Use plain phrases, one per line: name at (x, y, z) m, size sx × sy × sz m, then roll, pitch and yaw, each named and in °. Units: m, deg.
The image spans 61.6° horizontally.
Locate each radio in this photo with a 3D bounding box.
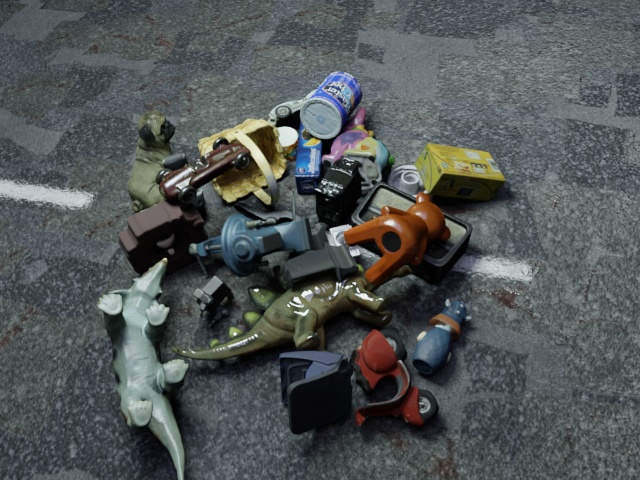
radio at (0.181, -0.016, 1.110) m, size 0.230 × 0.073 × 0.131 m, roll 29°, pitch 60°, yaw 24°

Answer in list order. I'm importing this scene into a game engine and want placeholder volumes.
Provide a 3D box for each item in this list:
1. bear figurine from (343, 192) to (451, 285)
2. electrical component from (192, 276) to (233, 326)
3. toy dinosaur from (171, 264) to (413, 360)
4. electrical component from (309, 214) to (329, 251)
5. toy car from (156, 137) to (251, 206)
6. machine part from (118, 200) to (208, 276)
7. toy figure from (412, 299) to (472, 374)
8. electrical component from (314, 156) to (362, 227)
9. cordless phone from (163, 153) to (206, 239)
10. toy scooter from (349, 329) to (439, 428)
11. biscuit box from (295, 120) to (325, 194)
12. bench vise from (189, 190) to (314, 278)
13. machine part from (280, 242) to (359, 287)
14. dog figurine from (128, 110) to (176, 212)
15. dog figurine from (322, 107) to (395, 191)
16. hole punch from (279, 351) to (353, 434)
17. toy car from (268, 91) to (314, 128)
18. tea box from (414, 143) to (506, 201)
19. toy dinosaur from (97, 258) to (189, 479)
bear figurine at (0.154, -0.013, 1.002) m, size 0.120 × 0.132 × 0.196 m, roll 59°, pitch 32°, yaw 2°
electrical component at (-0.202, 0.115, 1.025) m, size 0.078 × 0.102 × 0.045 m, roll -43°, pitch 65°, yaw -14°
toy dinosaur at (-0.035, 0.136, 0.997) m, size 0.471 × 0.104 × 0.199 m, roll -24°, pitch 46°, yaw -16°
electrical component at (-0.002, -0.003, 1.121) m, size 0.021 × 0.094 × 0.063 m, roll -16°, pitch 14°, yaw 19°
toy car at (-0.228, -0.143, 1.062) m, size 0.202 × 0.053 × 0.089 m, roll -37°, pitch 54°, yaw -24°
machine part at (-0.310, 0.000, 1.077) m, size 0.179 × 0.179 × 0.056 m, roll -28°, pitch 59°, yaw -17°
toy figure at (0.218, 0.171, 0.973) m, size 0.058 × 0.064 × 0.154 m, roll -8°, pitch 33°, yaw 49°
electrical component at (0.041, -0.093, 1.142) m, size 0.058 × 0.134 × 0.115 m, roll 25°, pitch 60°, yaw 21°
cordless phone at (-0.325, -0.098, 1.142) m, size 0.147 × 0.184 × 0.089 m, roll -22°, pitch 59°, yaw -13°
toy scooter at (0.103, 0.245, 0.916) m, size 0.135 × 0.075 × 0.184 m, roll -23°, pitch 59°, yaw -11°
biscuit box at (-0.022, -0.201, 1.276) m, size 0.059 × 0.062 × 0.203 m, roll -1°, pitch 52°, yaw 4°
bench vise at (-0.143, 0.002, 1.057) m, size 0.241 × 0.128 × 0.223 m, roll -7°, pitch 17°, yaw 25°
machine part at (-0.004, 0.046, 0.985) m, size 0.139 × 0.039 × 0.084 m, roll -12°, pitch 48°, yaw -8°
dog figurine at (-0.387, -0.175, 1.202) m, size 0.121 × 0.190 × 0.172 m, roll 9°, pitch 55°, yaw 11°
dog figurine at (0.100, -0.220, 1.245) m, size 0.192 × 0.108 × 0.219 m, roll -4°, pitch 43°, yaw 33°
hole punch at (-0.010, 0.243, 0.895) m, size 0.116 × 0.142 × 0.092 m, roll -10°, pitch 26°, yaw -19°
toy car at (-0.045, -0.327, 1.368) m, size 0.202 × 0.073 × 0.056 m, roll -26°, pitch 59°, yaw -16°
tea box at (0.304, -0.146, 1.170) m, size 0.169 × 0.068 × 0.098 m, roll 4°, pitch 48°, yaw -22°
toy dinosaur at (-0.303, 0.221, 0.925) m, size 0.131 × 0.192 × 0.405 m, roll -7°, pitch 66°, yaw -21°
